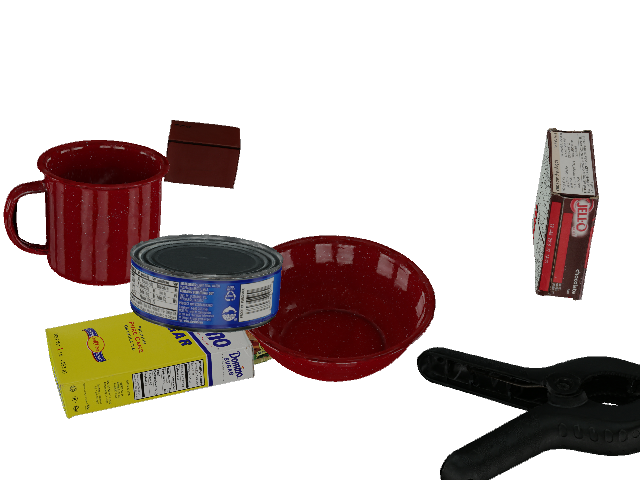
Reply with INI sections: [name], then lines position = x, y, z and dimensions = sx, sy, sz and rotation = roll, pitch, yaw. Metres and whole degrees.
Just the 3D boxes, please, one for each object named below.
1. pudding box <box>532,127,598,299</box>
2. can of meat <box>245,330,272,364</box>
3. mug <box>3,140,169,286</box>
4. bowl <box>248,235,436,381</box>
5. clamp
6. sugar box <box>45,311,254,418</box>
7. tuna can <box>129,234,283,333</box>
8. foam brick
[pudding box]
position = 0.187, -0.023, 0.817
dimensions = 0.039, 0.090, 0.113
rotation = 6, 32, 6
[can of meat]
position = -0.098, 0.100, 1.240
dimensions = 0.101, 0.084, 0.058
rotation = -9, 18, -36
[mug]
position = -0.168, -0.018, 0.770
dimensions = 0.117, 0.081, 0.093
rotation = -7, 27, -26
[bowl]
position = 0.011, 0.064, 0.866
dimensions = 0.162, 0.055, 0.162
rotation = 1, 36, -1
[clamp]
position = 0.144, 0.109, 0.655
dimensions = 0.171, 0.039, 0.120
rotation = -1, 37, 8
[sugar box]
position = -0.158, 0.104, 0.988
dimensions = 0.176, 0.048, 0.093
rotation = -13, 34, -16
[tuna can]
position = -0.065, 0.023, 0.602
dimensions = 0.086, 0.034, 0.086
rotation = 4, 14, -1
[foam brick]
position = -0.128, -0.094, 1.159
dimensions = 0.078, 0.051, 0.053
rotation = 6, 30, -6
